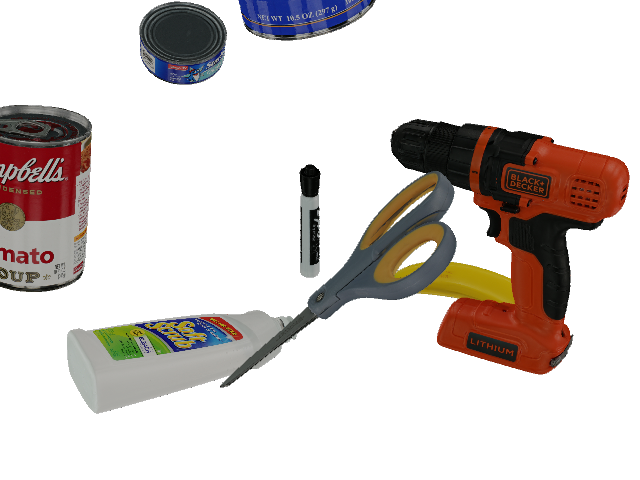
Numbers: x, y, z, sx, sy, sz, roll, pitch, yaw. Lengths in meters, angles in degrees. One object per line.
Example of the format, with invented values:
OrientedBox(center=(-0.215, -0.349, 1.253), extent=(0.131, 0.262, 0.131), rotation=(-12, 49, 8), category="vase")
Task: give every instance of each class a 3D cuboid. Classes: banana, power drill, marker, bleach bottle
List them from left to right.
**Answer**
OrientedBox(center=(-0.147, 0.120, 1.194), extent=(0.250, 0.068, 0.103), rotation=(-12, 32, -27), category="bleach bottle")
OrientedBox(center=(-0.010, -0.018, 0.992), extent=(0.020, 0.121, 0.020), rotation=(0, 37, -1), category="marker")
OrientedBox(center=(0.157, 0.056, 1.097), extent=(0.198, 0.069, 0.037), rotation=(11, -40, 24), category="banana")
OrientedBox(center=(0.136, 0.002, 0.835), extent=(0.185, 0.188, 0.057), rotation=(16, 32, 25), category="power drill")

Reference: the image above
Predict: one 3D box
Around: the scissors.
OrientedBox(center=(0.013, 0.041, 0.652), extent=(0.016, 0.202, 0.096), rotation=(39, 9, -25), category="scissors")

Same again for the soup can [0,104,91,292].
OrientedBox(center=(-0.182, -0.027, 0.677), extent=(0.068, 0.102, 0.068), rotation=(7, 25, -3), category="soup can")

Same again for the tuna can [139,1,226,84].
OrientedBox(center=(-0.137, -0.196, 1.063), extent=(0.086, 0.086, 0.034), rotation=(0, -35, -9), category="tuna can")

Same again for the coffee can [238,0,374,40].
OrientedBox(center=(-0.022, -0.229, 0.757), extent=(0.103, 0.140, 0.103), rotation=(-9, 37, 7), category="coffee can")
